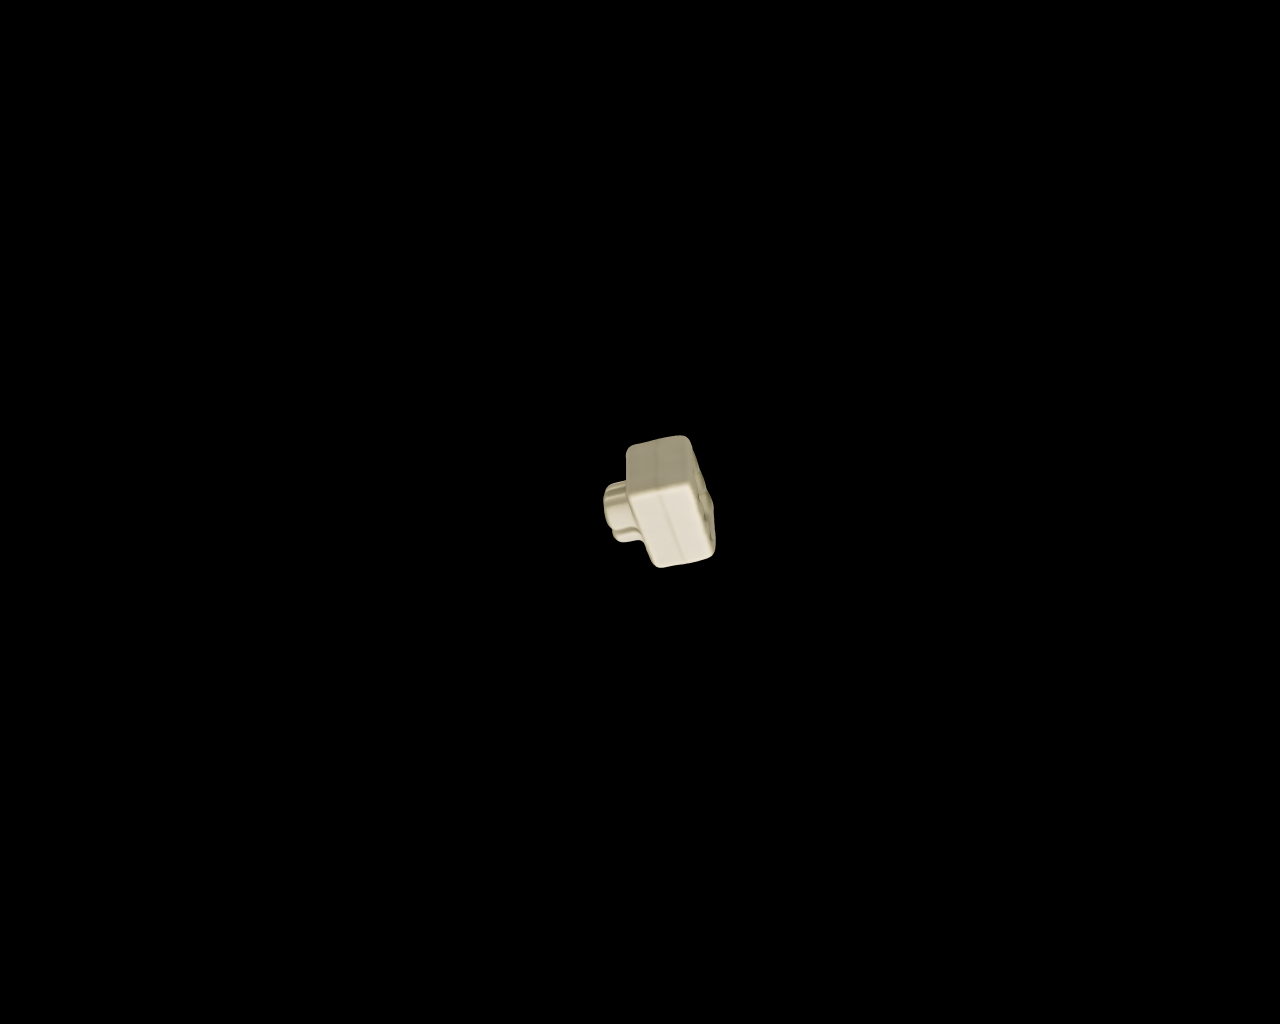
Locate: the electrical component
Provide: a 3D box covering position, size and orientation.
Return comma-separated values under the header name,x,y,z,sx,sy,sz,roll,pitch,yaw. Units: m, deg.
name,x,y,z,sx,sy,sz,roll,pitch,yaw
electrical component,0.001,-0.003,0.650,0.077,0.047,0.065,-11,-47,11
